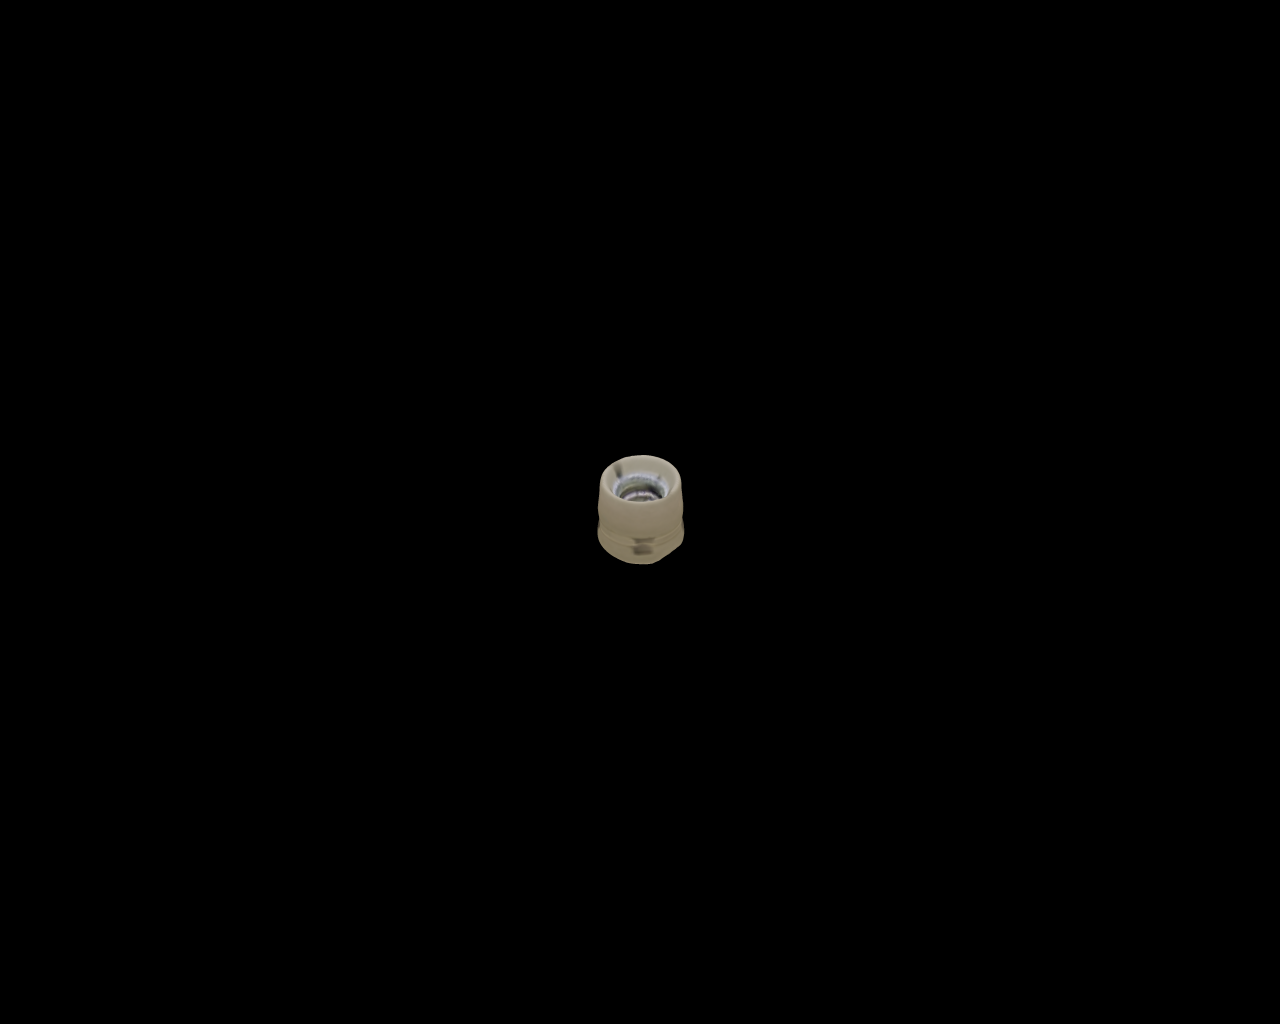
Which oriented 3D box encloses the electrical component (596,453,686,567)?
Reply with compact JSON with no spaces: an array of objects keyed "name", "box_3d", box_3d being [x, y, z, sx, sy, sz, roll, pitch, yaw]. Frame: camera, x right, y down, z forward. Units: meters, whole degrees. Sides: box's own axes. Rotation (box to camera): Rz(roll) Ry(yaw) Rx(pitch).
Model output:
[{"name":"electrical component","box_3d":[0.001,-0.003,0.650,0.055,0.047,0.055,0,41,0]}]
